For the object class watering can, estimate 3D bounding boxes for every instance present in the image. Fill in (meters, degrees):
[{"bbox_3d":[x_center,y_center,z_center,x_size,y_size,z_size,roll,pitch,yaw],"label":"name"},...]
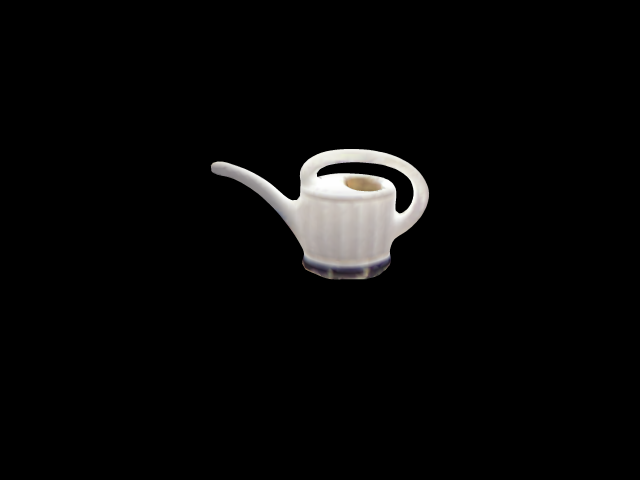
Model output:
[{"bbox_3d":[0.003,-0.043,0.850,0.348,0.220,0.106,0,26,0],"label":"watering can"}]
